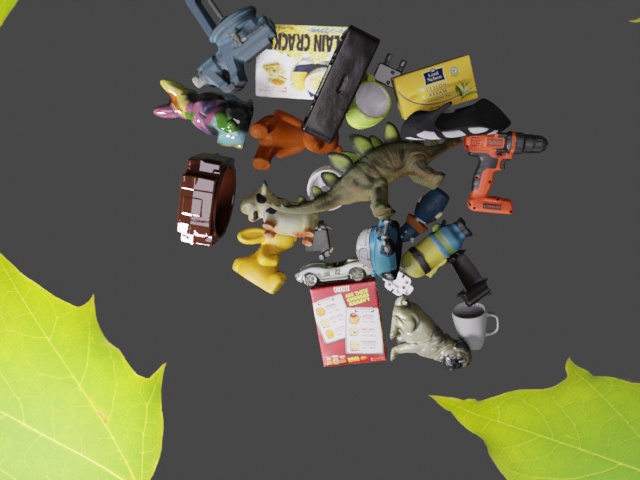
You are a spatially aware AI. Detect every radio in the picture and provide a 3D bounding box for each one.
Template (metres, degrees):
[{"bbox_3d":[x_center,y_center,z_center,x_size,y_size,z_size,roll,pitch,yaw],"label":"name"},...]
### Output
[{"bbox_3d":[0.037,-0.323,1.131,0.073,0.131,0.229,25,102,-11],"label":"radio"}]

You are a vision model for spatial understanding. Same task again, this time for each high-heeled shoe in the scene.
[{"bbox_3d":[0.302,-0.247,1.194,0.145,0.248,0.086,-35,57,48],"label":"high-heeled shoe"}]

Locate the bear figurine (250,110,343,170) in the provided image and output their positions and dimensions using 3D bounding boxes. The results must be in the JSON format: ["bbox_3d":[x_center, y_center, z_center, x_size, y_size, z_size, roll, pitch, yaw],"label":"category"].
[{"bbox_3d":[-0.049,-0.229,1.246,0.196,0.132,0.120,10,127,9],"label":"bear figurine"}]

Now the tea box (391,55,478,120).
[{"bbox_3d":[0.253,-0.338,1.195,0.170,0.068,0.098,-17,106,6],"label":"tea box"}]

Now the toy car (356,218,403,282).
[{"bbox_3d":[0.134,0.022,1.245,0.103,0.109,0.161,3,146,17],"label":"toy car"}]

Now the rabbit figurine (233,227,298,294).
[{"bbox_3d":[-0.128,0.028,1.342,0.162,0.122,0.173,35,92,7],"label":"rabbit figurine"}]

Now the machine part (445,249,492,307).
[{"bbox_3d":[0.359,0.090,1.312,0.084,0.039,0.138,-29,96,-3],"label":"machine part"}]

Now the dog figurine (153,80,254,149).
[{"bbox_3d":[-0.269,-0.293,1.234,0.219,0.192,0.108,14,112,-12],"label":"dog figurine"}]

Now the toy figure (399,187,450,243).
[{"bbox_3d":[0.246,-0.054,1.285,0.057,0.064,0.154,24,114,-35],"label":"toy figure"}]

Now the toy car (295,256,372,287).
[{"bbox_3d":[0.037,0.075,1.337,0.202,0.073,0.056,-6,102,9],"label":"toy car"}]

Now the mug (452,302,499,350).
[{"bbox_3d":[0.386,0.215,1.331,0.110,0.081,0.107,-6,115,9],"label":"mug"}]

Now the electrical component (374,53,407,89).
[{"bbox_3d":[0.156,-0.375,1.233,0.063,0.021,0.094,26,106,0],"label":"electrical component"}]

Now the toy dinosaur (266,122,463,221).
[{"bbox_3d":[0.115,-0.143,1.223,0.471,0.105,0.198,-28,76,-8],"label":"toy dinosaur"}]

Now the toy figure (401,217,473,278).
[{"bbox_3d":[0.274,0.017,1.284,0.180,0.089,0.082,-39,54,19],"label":"toy figure"}]

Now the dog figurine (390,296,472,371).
[{"bbox_3d":[0.274,0.224,1.307,0.191,0.121,0.172,3,123,17],"label":"dog figurine"}]

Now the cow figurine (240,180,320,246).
[{"bbox_3d":[-0.096,-0.068,1.288,0.195,0.127,0.085,12,149,5],"label":"cow figurine"}]

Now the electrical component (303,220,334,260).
[{"bbox_3d":[-0.003,-0.003,1.337,0.078,0.045,0.102,-2,104,6],"label":"electrical component"}]

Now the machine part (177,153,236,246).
[{"bbox_3d":[-0.261,-0.097,1.264,0.087,0.201,0.200,9,105,1],"label":"machine part"}]

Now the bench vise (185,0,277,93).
[{"bbox_3d":[-0.220,-0.449,1.166,0.224,0.129,0.240,-30,98,29],"label":"bench vise"}]
